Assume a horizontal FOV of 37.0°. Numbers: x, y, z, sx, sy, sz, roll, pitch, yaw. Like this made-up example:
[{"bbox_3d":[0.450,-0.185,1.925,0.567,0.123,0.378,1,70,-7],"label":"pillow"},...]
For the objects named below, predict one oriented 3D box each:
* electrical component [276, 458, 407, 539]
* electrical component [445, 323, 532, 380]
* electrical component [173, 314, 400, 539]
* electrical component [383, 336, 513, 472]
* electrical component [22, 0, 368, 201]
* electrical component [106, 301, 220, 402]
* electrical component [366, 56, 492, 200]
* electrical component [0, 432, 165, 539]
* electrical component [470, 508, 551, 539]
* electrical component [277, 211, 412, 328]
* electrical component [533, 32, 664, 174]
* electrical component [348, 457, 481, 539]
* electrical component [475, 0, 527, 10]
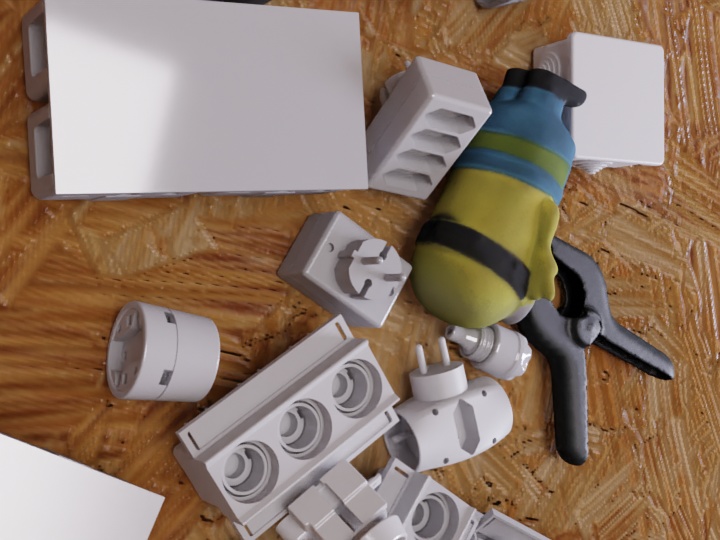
[{"bbox_3d":[-0.006,0.149,0.626,0.066,0.048,0.055,-38,65,-20],"label":"electrical component"},{"bbox_3d":[0.086,0.052,0.738,0.061,0.035,0.035,23,77,-25],"label":"electrical component"},{"bbox_3d":[-0.046,0.092,0.643,0.121,0.063,0.078,-36,107,-26],"label":"electrical component"},{"bbox_3d":[0.054,0.085,0.713,0.077,0.043,0.079,-16,97,-29],"label":"electrical component"},{"bbox_3d":[-0.093,-0.096,0.622,0.186,0.060,0.105,-3,91,-30],"label":"electrical component"},{"bbox_3d":[-0.112,0.048,0.612,0.047,0.055,0.055,12,83,-33],"label":"electrical component"},{"bbox_3d":[0.035,-0.103,0.694,0.047,0.083,0.075,10,46,-30],"label":"electrical component"},{"bbox_3d":[-0.212,0.130,0.548,0.186,0.060,0.105,29,75,-27],"label":"electrical component"},{"bbox_3d":[0.109,0.218,0.724,0.121,0.063,0.078,32,114,-26],"label":"electrical component"},{"bbox_3d":[0.000,0.000,0.664,0.066,0.077,0.047,36,72,-25],"label":"electrical component"},{"bbox_3d":[0.172,-0.120,0.783,0.100,0.048,0.099,1,89,-30],"label":"electrical component"},{"bbox_3d":[0.013,0.188,0.675,0.079,0.063,0.121,39,71,-24],"label":"electrical component"},{"bbox_3d":[0.107,-0.235,0.745,0.059,0.054,0.095,-20,99,-29],"label":"electrical component"}]
